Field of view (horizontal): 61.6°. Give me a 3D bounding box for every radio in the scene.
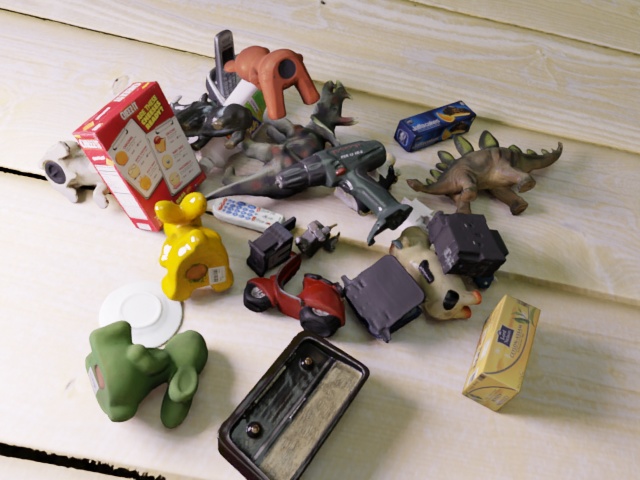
[{"bbox_3d":[-0.040,0.252,0.802,0.131,0.073,0.229,34,54,13],"label":"radio"}]

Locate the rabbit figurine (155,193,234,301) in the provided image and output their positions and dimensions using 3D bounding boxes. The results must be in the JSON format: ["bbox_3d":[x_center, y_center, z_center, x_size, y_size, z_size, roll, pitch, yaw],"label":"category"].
[{"bbox_3d":[-0.233,-0.003,0.924,0.122,0.162,0.173,-18,39,-13],"label":"rabbit figurine"}]

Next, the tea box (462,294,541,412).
[{"bbox_3d":[0.307,0.189,0.909,0.068,0.098,0.169,27,55,10],"label":"tea box"}]

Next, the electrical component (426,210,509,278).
[{"bbox_3d":[0.274,0.008,0.981,0.134,0.058,0.115,3,51,-23],"label":"electrical component"}]

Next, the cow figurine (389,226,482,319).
[{"bbox_3d":[0.199,0.058,0.997,0.127,0.085,0.195,-5,55,-23],"label":"cow figurine"}]

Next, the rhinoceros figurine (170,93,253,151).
[{"bbox_3d":[-0.222,-0.234,1.034,0.191,0.073,0.112,9,61,26],"label":"rhinoceros figurine"}]

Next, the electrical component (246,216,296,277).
[{"bbox_3d":[-0.077,0.007,0.982,0.119,0.074,0.048,-33,65,-34],"label":"electrical component"}]

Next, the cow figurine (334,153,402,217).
[{"bbox_3d":[0.116,-0.119,1.120,0.167,0.068,0.098,-34,71,-27],"label":"cow figurine"}]

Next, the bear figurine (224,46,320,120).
[{"bbox_3d":[-0.105,-0.326,1.086,0.120,0.131,0.196,-31,27,-21],"label":"bear figurine"}]

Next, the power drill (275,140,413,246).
[{"bbox_3d":[0.059,-0.089,1.013,0.232,0.086,0.207,-29,64,-27],"label":"power drill"}]

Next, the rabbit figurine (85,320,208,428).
[{"bbox_3d":[-0.236,0.185,0.789,0.170,0.121,0.159,-12,49,-37],"label":"rabbit figurine"}]

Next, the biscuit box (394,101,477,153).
[{"bbox_3d":[0.272,-0.268,1.270,0.203,0.059,0.063,-23,61,-26],"label":"biscuit box"}]

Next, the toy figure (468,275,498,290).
[{"bbox_3d":[0.308,0.023,1.062,0.064,0.057,0.154,-21,53,20],"label":"toy figure"}]

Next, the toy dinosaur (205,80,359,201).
[{"bbox_3d":[-0.064,-0.161,1.091,0.192,0.131,0.405,26,59,9],"label":"toy dinosaur"}]

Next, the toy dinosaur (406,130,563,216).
[{"bbox_3d":[0.386,-0.155,1.184,0.471,0.105,0.199,-7,52,-22],"label":"toy dinosaur"}]

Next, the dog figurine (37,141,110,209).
[{"bbox_3d":[-0.416,-0.162,1.038,0.172,0.121,0.190,25,38,4],"label":"dog figurine"}]

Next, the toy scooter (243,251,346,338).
[{"bbox_3d":[-0.031,0.085,0.934,0.184,0.075,0.135,19,51,9],"label":"toy scooter"}]

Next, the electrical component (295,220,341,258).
[{"bbox_3d":[-0.002,-0.002,0.994,0.045,0.102,0.078,38,80,20],"label":"electrical component"}]

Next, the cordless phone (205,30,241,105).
[{"bbox_3d":[-0.189,-0.392,1.191,0.089,0.184,0.146,33,54,19],"label":"cordless phone"}]

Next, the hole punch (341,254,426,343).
[{"bbox_3d":[0.113,0.105,0.950,0.116,0.092,0.142,-34,68,-5],"label":"hole punch"}]
